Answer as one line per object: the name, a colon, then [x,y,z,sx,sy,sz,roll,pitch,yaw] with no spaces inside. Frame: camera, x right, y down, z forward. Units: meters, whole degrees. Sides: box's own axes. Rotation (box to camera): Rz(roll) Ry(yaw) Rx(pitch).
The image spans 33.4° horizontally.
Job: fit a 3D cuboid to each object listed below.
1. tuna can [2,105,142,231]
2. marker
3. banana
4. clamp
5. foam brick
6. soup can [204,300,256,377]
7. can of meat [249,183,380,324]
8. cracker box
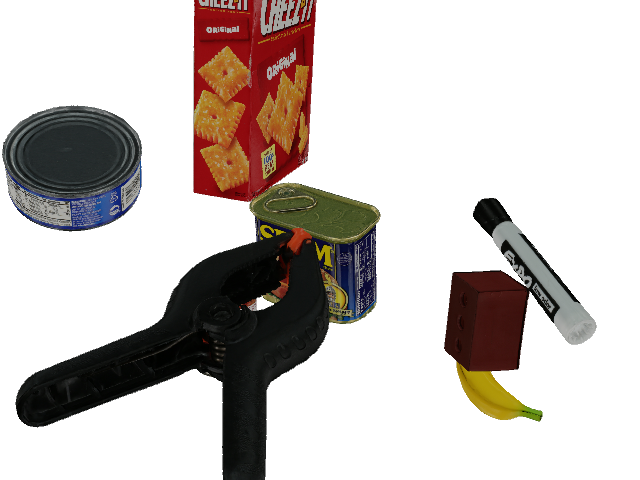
tuna can: [-0.157,-0.046,0.679,0.086,0.086,0.034,0,-44,-8]
marker: [0.122,0.014,0.624,0.020,0.020,0.121,0,37,-25]
banana: [0.194,0.157,1.256,0.069,0.037,0.198,10,25,-16]
clamp: [-0.040,0.054,0.496,0.120,0.039,0.171,30,48,24]
foam brick: [0.146,0.071,0.947,0.051,0.078,0.053,-3,19,-20]
soup can: [-0.100,0.083,1.112,0.068,0.102,0.068,0,19,0]
can of meat: [-0.004,0.011,0.844,0.102,0.084,0.057,18,37,30]
cracker box: [-0.062,-0.164,1.065,0.072,0.214,0.164,11,21,18]
